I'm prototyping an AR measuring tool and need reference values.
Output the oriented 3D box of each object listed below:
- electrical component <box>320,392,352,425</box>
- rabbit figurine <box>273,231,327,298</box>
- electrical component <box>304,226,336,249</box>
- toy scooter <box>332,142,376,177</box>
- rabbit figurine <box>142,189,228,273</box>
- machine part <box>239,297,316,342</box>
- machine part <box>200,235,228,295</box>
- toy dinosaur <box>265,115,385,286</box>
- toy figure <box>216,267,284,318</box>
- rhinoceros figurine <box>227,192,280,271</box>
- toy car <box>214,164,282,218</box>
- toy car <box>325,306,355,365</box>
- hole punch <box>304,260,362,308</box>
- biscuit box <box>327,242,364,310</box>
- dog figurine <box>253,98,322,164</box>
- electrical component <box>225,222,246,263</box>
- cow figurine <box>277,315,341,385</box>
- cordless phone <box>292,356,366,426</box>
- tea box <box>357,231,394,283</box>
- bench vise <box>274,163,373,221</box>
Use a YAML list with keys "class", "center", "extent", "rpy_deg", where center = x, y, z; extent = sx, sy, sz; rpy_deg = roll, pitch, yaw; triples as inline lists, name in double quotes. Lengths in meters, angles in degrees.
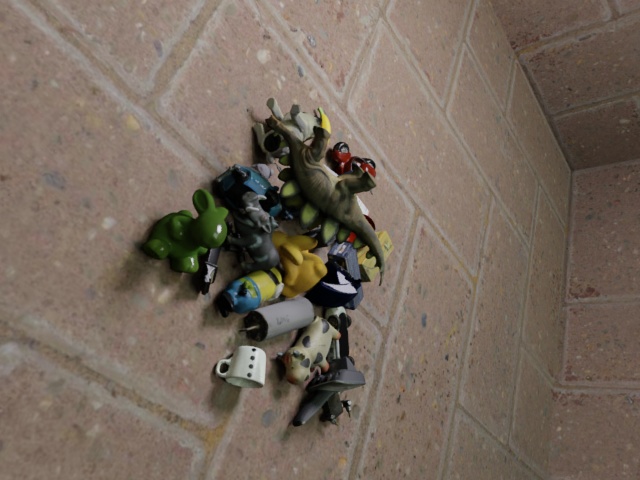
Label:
- class: "electrical component"
  center: [0.043, 0.446, 1.431]
  extent: [0.102, 0.045, 0.078]
  rpy_deg: [-11, 93, -50]
- class: "rabbit figurine"
  center: [-0.075, 0.045, 1.309]
  extent: [0.173, 0.162, 0.122]
  rpy_deg: [46, 61, -12]
- class: "electrical component"
  center: [-0.003, -0.004, 1.442]
  extent: [0.119, 0.075, 0.047]
  rpy_deg: [-34, 109, -52]
- class: "toy scooter"
  center: [0.097, -0.196, 1.598]
  extent: [0.183, 0.075, 0.135]
  rpy_deg: [27, 62, -40]
- class: "rabbit figurine"
  center: [-0.242, -0.015, 1.084]
  extent: [0.121, 0.170, 0.159]
  rpy_deg: [47, 51, -34]
- class: "machine part"
  center: [-0.094, 0.188, 1.293]
  extent: [0.243, 0.079, 0.079]
  rpy_deg: [-8, 89, -51]
- class: "machine part"
  center: [-0.234, 0.046, 1.167]
  extent: [0.039, 0.084, 0.139]
  rpy_deg: [12, 57, -4]
- class: "toy dinosaur"
  center: [0.029, -0.100, 1.251]
  extent: [0.471, 0.198, 0.105]
  rpy_deg: [46, 6, -7]
- class: "toy figure"
  center: [-0.157, 0.113, 1.233]
  extent: [0.180, 0.082, 0.089]
  rpy_deg: [-19, 100, -48]
- class: "rhinoceros figurine"
  center: [-0.144, -0.015, 1.198]
  extent: [0.073, 0.112, 0.190]
  rpy_deg: [-59, 140, -55]
- class: "toy car"
  center: [-0.166, -0.117, 1.262]
  extent: [0.161, 0.109, 0.103]
  rpy_deg: [42, 29, -23]
- class: "toy car"
  center: [0.051, 0.281, 1.467]
  extent: [0.073, 0.056, 0.201]
  rpy_deg: [4, 81, -56]
- class: "hole punch"
  center: [0.032, 0.131, 1.409]
  extent: [0.116, 0.142, 0.092]
  rpy_deg: [37, 50, -5]
- class: "biscuit box"
  center: [0.071, 0.101, 1.469]
  extent: [0.063, 0.059, 0.202]
  rpy_deg: [-52, 142, -41]
- class: "dog figurine"
  center: [-0.072, -0.266, 1.407]
  extent: [0.172, 0.121, 0.190]
  rpy_deg: [-61, 156, 5]
- class: "electrical component"
  center: [-0.196, 0.006, 1.252]
  extent: [0.063, 0.021, 0.094]
  rpy_deg: [4, 80, -50]
- class: "cow figurine"
  center: [-0.031, 0.275, 1.347]
  extent: [0.127, 0.086, 0.195]
  rpy_deg: [53, 44, -27]
- class: "cordless phone"
  center: [0.013, 0.385, 1.331]
  extent: [0.088, 0.146, 0.184]
  rpy_deg: [55, 45, -5]
- class: "tea box"
  center: [0.135, 0.050, 1.578]
  extent: [0.170, 0.098, 0.068]
  rpy_deg: [-52, 122, -43]
- class: "bench vise"
  center: [0.010, -0.121, 1.371]
  extent: [0.223, 0.241, 0.129]
  rpy_deg: [49, 21, -52]
